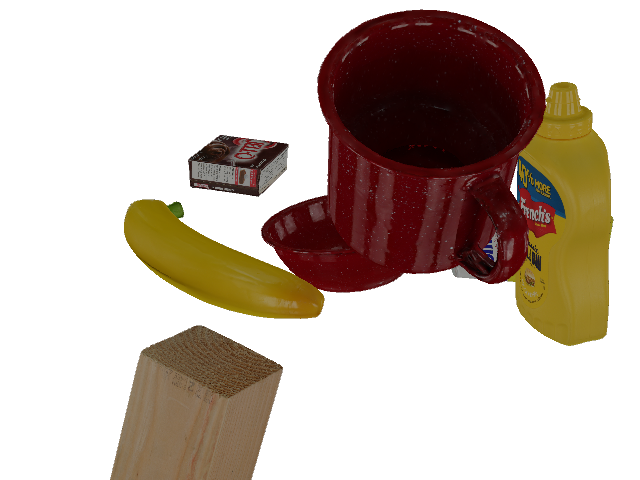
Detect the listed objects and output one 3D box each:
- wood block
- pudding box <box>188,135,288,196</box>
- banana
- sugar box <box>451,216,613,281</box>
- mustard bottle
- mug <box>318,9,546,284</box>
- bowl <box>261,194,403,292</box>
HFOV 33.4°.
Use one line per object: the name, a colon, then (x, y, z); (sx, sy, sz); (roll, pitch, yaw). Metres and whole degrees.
wood block: (-0.114, 0.189, 0.898); (0.090, 0.206, 0.090); (24, 21, 21)
pudding box: (-0.096, -0.091, 1.271); (0.090, 0.039, 0.113); (8, 25, 13)
banana: (-0.077, 0.007, 0.685); (0.069, 0.037, 0.198); (-16, 29, -30)
sugar box: (0.246, 0.002, 1.256); (0.176, 0.093, 0.048); (3, 21, -1)
mustard bottle: (0.180, -0.024, 0.794); (0.058, 0.192, 0.096); (-10, 27, -10)
mug: (0.051, -0.030, 0.460); (0.093, 0.117, 0.081); (-26, -31, -18)
bowl: (0.030, 0.004, 0.968); (0.162, 0.055, 0.162); (-8, 20, 3)
